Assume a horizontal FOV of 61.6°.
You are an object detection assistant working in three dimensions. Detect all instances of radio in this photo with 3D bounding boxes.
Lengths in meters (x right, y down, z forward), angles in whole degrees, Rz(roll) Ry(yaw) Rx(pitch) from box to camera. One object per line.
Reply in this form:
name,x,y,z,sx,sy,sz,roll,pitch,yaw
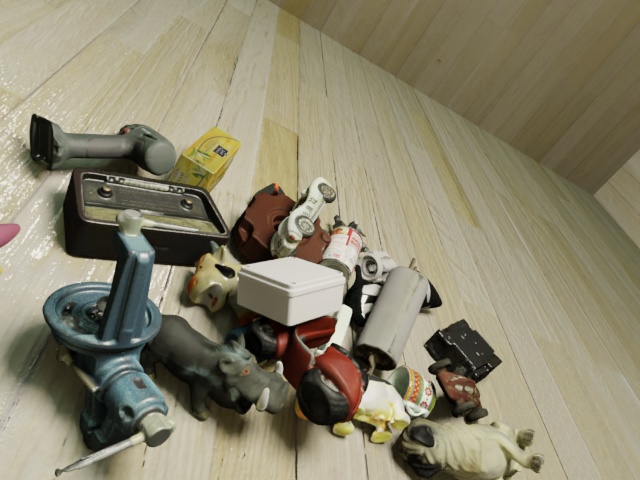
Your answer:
radio,-0.265,-0.034,0.823,0.229,0.073,0.131,8,38,-39

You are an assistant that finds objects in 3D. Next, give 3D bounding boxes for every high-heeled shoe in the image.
high-heeled shoe,0.153,0.127,1.023,0.248,0.086,0.145,20,40,-23

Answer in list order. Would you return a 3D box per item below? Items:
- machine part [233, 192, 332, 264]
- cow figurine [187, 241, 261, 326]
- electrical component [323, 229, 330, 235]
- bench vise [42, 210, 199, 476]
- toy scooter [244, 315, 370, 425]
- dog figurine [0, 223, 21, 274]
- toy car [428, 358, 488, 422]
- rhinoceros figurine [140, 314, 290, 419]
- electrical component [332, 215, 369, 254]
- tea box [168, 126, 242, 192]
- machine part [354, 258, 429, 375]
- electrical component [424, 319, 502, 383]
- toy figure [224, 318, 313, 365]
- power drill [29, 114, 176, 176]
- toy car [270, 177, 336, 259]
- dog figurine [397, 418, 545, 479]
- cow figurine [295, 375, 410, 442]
machine part,-0.066,-0.009,0.961,0.179,0.056,0.179,22,40,-20
cow figurine,-0.111,0.069,0.825,0.195,0.085,0.127,1,50,-42
electrical component,-0.002,-0.003,1.103,0.094,0.021,0.063,19,33,-27
bench vise,-0.209,0.090,0.554,0.129,0.240,0.224,4,25,-37
toy scooter,0.000,0.155,0.714,0.184,0.075,0.135,39,33,28
dog figurine,-0.388,0.055,0.538,0.191,0.108,0.219,38,27,7
toy car,0.232,0.245,0.879,0.202,0.053,0.089,43,20,-58
rhinoceros figurine,-0.128,0.153,0.656,0.190,0.112,0.073,28,27,5
electrical component,0.066,-0.007,1.141,0.078,0.045,0.102,50,16,-28
tea box,-0.217,-0.135,1.000,0.068,0.098,0.170,32,27,-6
machine part,0.124,0.131,0.913,0.079,0.079,0.243,32,57,-5
electrical component,0.282,0.216,1.039,0.134,0.058,0.115,-7,52,-50
toy figure,-0.066,0.141,0.784,0.154,0.064,0.058,-3,33,-46
power drill,-0.358,-0.157,0.885,0.207,0.086,0.232,2,18,-45
toy car,-0.029,-0.038,0.914,0.056,0.073,0.202,38,38,-6
dog figurine,0.214,0.307,0.811,0.191,0.121,0.172,21,-6,9
cow figurine,0.040,0.222,0.767,0.167,0.068,0.098,21,33,-23
